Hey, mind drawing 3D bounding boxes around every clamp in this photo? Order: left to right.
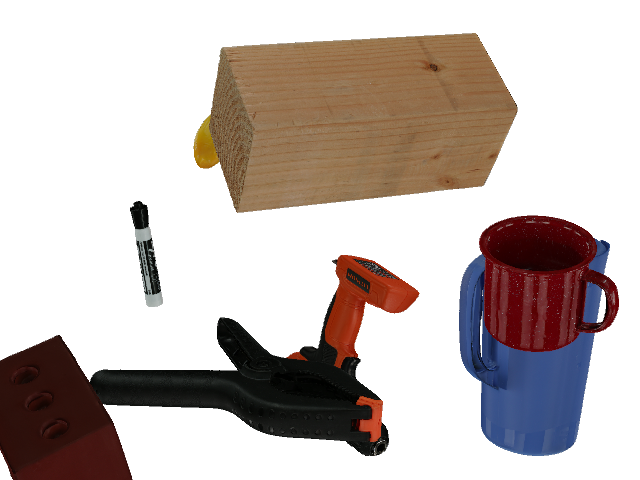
[{"bbox_3d":[-0.043,0.105,0.805,0.210,0.036,0.164,9,18,24],"label":"clamp"}]

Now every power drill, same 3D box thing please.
[{"bbox_3d":[0.040,0.124,1.192,0.057,0.188,0.185,13,16,-42],"label":"power drill"}]

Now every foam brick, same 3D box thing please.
[{"bbox_3d":[-0.138,0.098,0.545,0.053,0.051,0.078,-24,42,-21],"label":"foam brick"}]

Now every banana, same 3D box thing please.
[{"bbox_3d":[-0.065,-0.113,1.044,0.070,0.037,0.197,42,35,23],"label":"banana"}]

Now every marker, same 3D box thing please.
[{"bbox_3d":[-0.191,0.015,1.170,0.020,0.121,0.020,-5,21,2],"label":"marker"}]

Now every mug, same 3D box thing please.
[{"bbox_3d":[0.185,0.040,0.866,0.117,0.081,0.093,17,35,30],"label":"mug"}]

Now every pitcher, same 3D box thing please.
[{"bbox_3d":[0.229,0.109,1.170,0.149,0.243,0.145,5,18,12],"label":"pitcher"}]

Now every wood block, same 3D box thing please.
[{"bbox_3d":[0.029,-0.092,0.809,0.205,0.091,0.090,-7,-37,-19],"label":"wood block"}]
